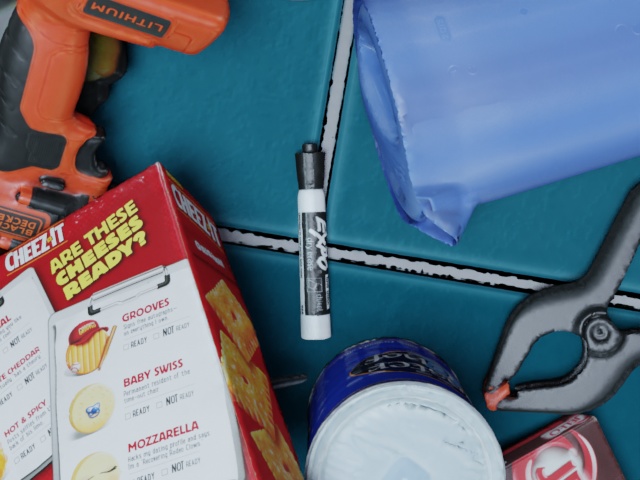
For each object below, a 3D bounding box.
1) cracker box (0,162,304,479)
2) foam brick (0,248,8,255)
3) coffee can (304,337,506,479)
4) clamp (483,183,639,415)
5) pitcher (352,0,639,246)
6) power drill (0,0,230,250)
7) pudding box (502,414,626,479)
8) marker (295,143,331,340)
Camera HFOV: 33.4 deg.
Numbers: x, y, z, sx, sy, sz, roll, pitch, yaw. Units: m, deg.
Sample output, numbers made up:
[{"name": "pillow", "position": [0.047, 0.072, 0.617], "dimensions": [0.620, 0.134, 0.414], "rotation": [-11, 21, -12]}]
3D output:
[{"name": "cracker box", "position": [-0.108, 0.090, 0.542], "dimensions": [0.164, 0.072, 0.214], "rotation": [-29, 53, 9]}, {"name": "foam brick", "position": [-0.233, 0.016, 0.646], "dimensions": [0.078, 0.053, 0.051], "rotation": [-15, 94, 1]}, {"name": "coffee can", "position": [0.043, 0.117, 0.608], "dimensions": [0.103, 0.140, 0.103], "rotation": [0, 94, 0]}, {"name": "clamp", "position": [0.170, 0.044, 0.654], "dimensions": [0.171, 0.039, 0.120], "rotation": [-25, 80, 4]}, {"name": "pitcher", "position": [0.142, -0.109, 0.604], "dimensions": [0.243, 0.145, 0.149], "rotation": [-14, 119, -2]}, {"name": "power drill", "position": [-0.121, -0.065, 0.585], "dimensions": [0.184, 0.057, 0.188], "rotation": [16, 124, -26]}, {"name": "pudding box", "position": [0.149, 0.175, 0.656], "dimensions": [0.090, 0.039, 0.113], "rotation": [-27, 95, -9]}, {"name": "marker", "position": [-0.004, 0.001, 0.660], "dimensions": [0.020, 0.020, 0.121], "rotation": [-2, 94, 0]}]
